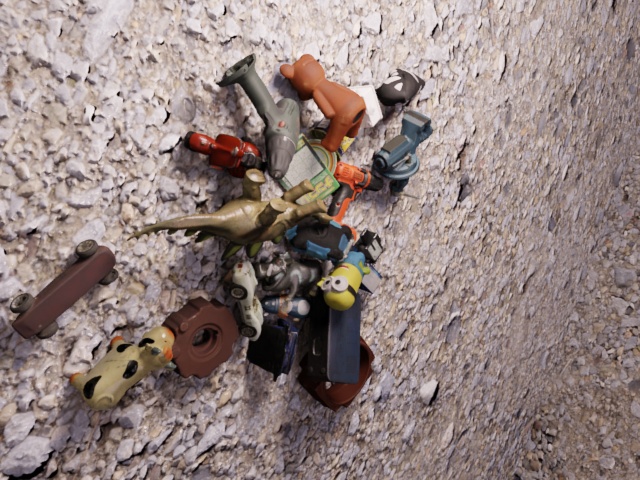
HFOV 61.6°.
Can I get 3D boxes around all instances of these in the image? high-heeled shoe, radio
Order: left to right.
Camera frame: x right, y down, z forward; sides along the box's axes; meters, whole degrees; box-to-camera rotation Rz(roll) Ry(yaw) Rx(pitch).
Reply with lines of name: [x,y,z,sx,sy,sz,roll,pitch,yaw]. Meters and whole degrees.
radio: [0.037,0.239,1.337,0.131,0.073,0.229,16,71,-48]
high-heeled shoe: [0.227,-0.384,1.359,0.249,0.145,0.086,-22,119,-35]

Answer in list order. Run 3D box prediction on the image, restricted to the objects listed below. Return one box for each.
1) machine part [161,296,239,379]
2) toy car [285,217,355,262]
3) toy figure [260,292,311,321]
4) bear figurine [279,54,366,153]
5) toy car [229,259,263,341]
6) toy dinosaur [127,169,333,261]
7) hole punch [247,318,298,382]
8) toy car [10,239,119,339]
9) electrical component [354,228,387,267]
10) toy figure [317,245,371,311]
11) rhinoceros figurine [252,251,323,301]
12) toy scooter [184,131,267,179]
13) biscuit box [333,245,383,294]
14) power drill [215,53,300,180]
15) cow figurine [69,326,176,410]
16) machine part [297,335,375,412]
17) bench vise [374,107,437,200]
machine part: [-0.258,0.212,1.160,0.179,0.056,0.179,-17,116,-40]
toy car: [-0.003,-0.004,1.292,0.103,0.162,0.109,115,-2,-70]
toy figure: [-0.078,0.160,1.315,0.154,0.064,0.058,14,138,-45]
bear figurine: [0.000,-0.308,1.182,0.120,0.196,0.131,-45,166,-41]
toy car: [-0.160,0.136,1.194,0.056,0.074,0.201,-6,124,2]
toy dinosaur: [-0.146,-0.039,1.087,0.471,0.105,0.198,2,141,-47]
hole punch: [-0.099,0.254,1.288,0.092,0.116,0.142,9,98,-53]
toy car: [-0.446,0.085,0.940,0.202,0.053,0.089,-48,142,-27]
electrical component: [0.127,0.013,1.464,0.075,0.048,0.119,-55,132,-16]
toy figure: [0.067,0.090,1.291,0.089,0.082,0.180,48,42,-14]
rhinoceros figurine: [-0.075,0.082,1.267,0.190,0.073,0.112,2,111,-36]
toy scooter: [-0.167,-0.166,1.064,0.183,0.135,0.075,17,90,-47]
biscuit box: [0.088,0.069,1.436,0.059,0.063,0.202,-57,133,-13]
power drill: [-0.111,-0.253,1.069,0.207,0.086,0.232,48,32,-25]
cow figurine: [-0.361,0.239,1.021,0.195,0.127,0.085,-43,132,-22]
machine part: [0.050,0.351,1.477,0.201,0.087,0.201,-50,133,-20]
bench vise: [0.226,-0.219,1.440,0.223,0.129,0.240,-50,153,-32]
